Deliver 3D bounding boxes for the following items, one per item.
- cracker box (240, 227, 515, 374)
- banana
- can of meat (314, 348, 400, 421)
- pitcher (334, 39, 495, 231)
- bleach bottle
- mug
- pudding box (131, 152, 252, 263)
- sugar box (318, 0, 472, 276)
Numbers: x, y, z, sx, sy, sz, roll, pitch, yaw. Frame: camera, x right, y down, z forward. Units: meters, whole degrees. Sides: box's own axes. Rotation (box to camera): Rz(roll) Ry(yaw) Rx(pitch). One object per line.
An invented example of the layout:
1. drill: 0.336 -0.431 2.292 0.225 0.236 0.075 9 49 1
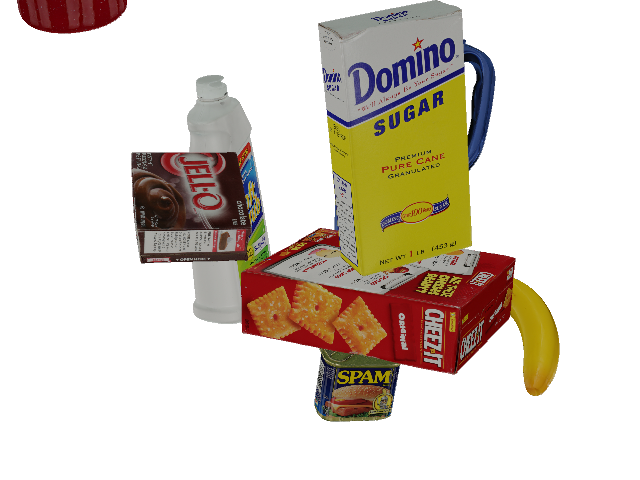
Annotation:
1. cracker box: 0.056 0.052 1.006 0.214 0.072 0.164 9 19 25
2. banana: 0.213 0.090 1.134 0.069 0.037 0.198 -28 36 0
3. can of meat: 0.045 0.176 1.328 0.102 0.084 0.057 2 23 -15
4. pitcher: 0.088 -0.105 1.148 0.149 0.243 0.144 11 13 31
5. bleach bottle: -0.103 -0.045 1.118 0.068 0.251 0.102 7 27 26
6. mug: -0.200 -0.206 0.789 0.117 0.081 0.093 0 37 1
7. pudding box: -0.107 -0.029 0.872 0.090 0.039 0.113 -2 40 -11
8. sugar box: 0.055 -0.071 0.745 0.093 0.176 0.048 -16 28 -18
